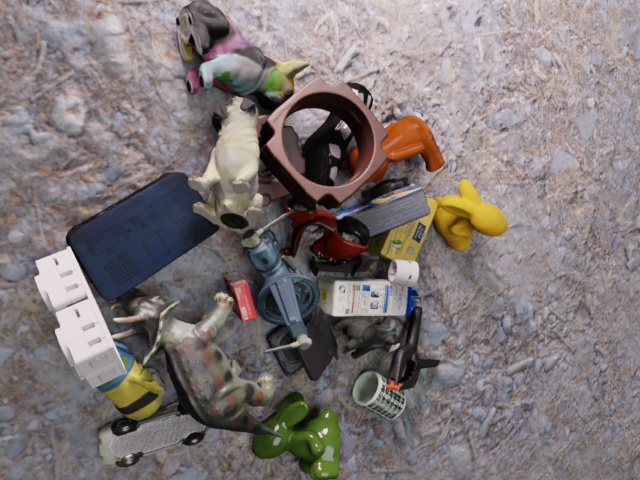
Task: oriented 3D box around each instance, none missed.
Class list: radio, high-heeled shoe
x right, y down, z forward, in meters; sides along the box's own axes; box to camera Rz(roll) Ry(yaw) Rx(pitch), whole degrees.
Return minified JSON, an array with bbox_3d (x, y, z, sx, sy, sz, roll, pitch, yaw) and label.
[{"bbox_3d":[-0.300,-0.013,0.912,0.229,0.073,0.131,-37,111,-23],"label":"radio"},{"bbox_3d":[0.046,-0.195,1.094,0.145,0.086,0.248,-4,103,-42],"label":"high-heeled shoe"}]

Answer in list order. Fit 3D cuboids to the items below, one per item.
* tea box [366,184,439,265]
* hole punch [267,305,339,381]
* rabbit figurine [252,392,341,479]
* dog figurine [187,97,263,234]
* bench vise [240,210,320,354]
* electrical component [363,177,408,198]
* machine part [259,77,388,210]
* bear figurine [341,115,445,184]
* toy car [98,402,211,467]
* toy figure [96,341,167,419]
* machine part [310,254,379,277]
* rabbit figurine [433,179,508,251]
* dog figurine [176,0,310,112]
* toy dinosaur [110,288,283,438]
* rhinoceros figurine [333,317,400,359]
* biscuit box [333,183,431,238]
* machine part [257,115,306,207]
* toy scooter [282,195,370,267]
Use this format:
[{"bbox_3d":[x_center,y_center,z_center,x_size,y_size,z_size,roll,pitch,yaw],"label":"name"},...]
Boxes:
[{"bbox_3d":[0.181,-0.029,1.187,0.098,0.068,0.169,27,81,-29],"label":"tea box"},{"bbox_3d":[-0.033,0.210,1.089,0.116,0.092,0.142,-44,115,-45],"label":"hole punch"},{"bbox_3d":[-0.048,0.395,1.076,0.170,0.121,0.159,9,87,-15],"label":"rabbit figurine"},{"bbox_3d":[-0.138,-0.128,0.924,0.121,0.172,0.190,10,56,0],"label":"dog figurine"},{"bbox_3d":[-0.067,0.091,0.970,0.129,0.241,0.223,-19,130,-6],"label":"bench vise"},{"bbox_3d":[0.141,-0.113,1.157,0.063,0.094,0.021,-43,115,-61],"label":"electrical component"},{"bbox_3d":[0.005,-0.171,0.975,0.201,0.087,0.201,-44,97,-15],"label":"machine part"},{"bbox_3d":[0.147,-0.168,1.128,0.196,0.120,0.131,-40,136,-6],"label":"bear figurine"},{"bbox_3d":[-0.290,0.342,0.963,0.202,0.056,0.073,-9,93,-30],"label":"toy car"},{"bbox_3d":[-0.340,0.230,0.909,0.089,0.082,0.180,-41,122,0],"label":"toy figure"},{"bbox_3d":[0.047,0.052,1.113,0.139,0.084,0.039,-1,72,-22],"label":"machine part"},{"bbox_3d":[0.345,-0.059,1.218,0.122,0.173,0.162,-45,119,-14],"label":"rabbit figurine"},{"bbox_3d":[-0.131,-0.326,0.960,0.219,0.109,0.191,-13,99,-33],"label":"dog figurine"},{"bbox_3d":[-0.196,0.237,0.925,0.192,0.131,0.404,-40,103,-48],"label":"toy dinosaur"},{"bbox_3d":[0.105,0.199,1.136,0.190,0.112,0.073,31,36,-59],"label":"rhinoceros figurine"},{"bbox_3d":[0.119,-0.051,1.103,0.203,0.059,0.062,-21,107,3],"label":"biscuit box"},{"bbox_3d":[-0.111,-0.150,1.015,0.179,0.056,0.179,-3,95,-30],"label":"machine part"},{"bbox_3d":[-0.002,-0.003,1.048,0.184,0.075,0.135,29,113,-5],"label":"toy scooter"}]
